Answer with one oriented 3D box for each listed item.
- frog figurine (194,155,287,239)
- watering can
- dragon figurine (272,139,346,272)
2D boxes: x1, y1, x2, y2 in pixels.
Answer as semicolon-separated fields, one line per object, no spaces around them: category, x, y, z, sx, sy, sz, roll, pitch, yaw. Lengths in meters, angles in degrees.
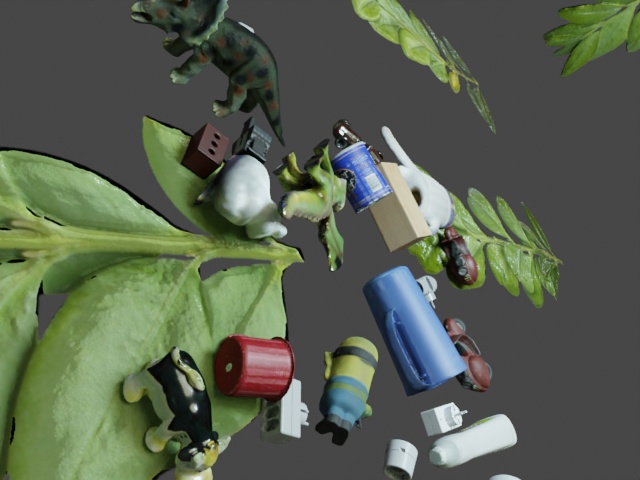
frog figurine;-0.114;-0.065;0.886;0.159;0.121;0.139;37;18;-10
watering can;0.275;-0.157;1.458;0.223;0.102;0.355;20;49;-44
dragon figurine;0.003;-0.050;1.000;0.419;0.121;0.239;-73;141;-59
